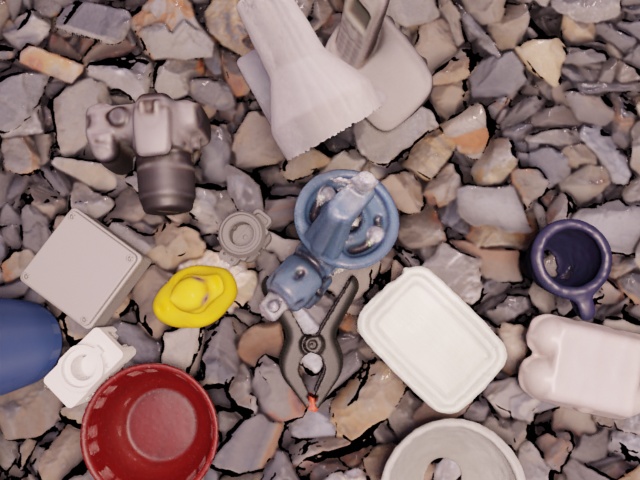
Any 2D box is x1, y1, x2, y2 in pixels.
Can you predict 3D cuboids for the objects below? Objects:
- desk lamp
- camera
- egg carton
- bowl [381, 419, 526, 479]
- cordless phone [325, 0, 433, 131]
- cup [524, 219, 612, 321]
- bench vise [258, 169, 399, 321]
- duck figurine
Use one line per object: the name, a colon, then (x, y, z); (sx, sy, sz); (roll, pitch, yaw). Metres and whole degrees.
desk lamp: (-0.026, -0.181, 0.654); (0.118, 0.213, 0.203); (-31, 84, -3)
camera: (-0.209, -0.101, 0.703); (0.143, 0.101, 0.137); (-5, 83, 0)
egg carton: (0.316, 0.152, 0.685); (0.150, 0.069, 0.107); (12, 84, 2)
bowl: (0.149, 0.289, 0.668); (0.167, 0.075, 0.167); (0, 83, 1)
cordless phone: (0.073, -0.222, 0.672); (0.094, 0.185, 0.147); (-41, 84, -4)
cup: (0.289, 0.038, 0.686); (0.091, 0.095, 0.118); (-16, 83, -1)
bench vise: (0.017, 0.007, 0.629); (0.121, 0.220, 0.207); (22, 84, 3)
duck figurine: (-0.156, 0.068, 0.691); (0.104, 0.086, 0.077); (-21, 84, -2)
